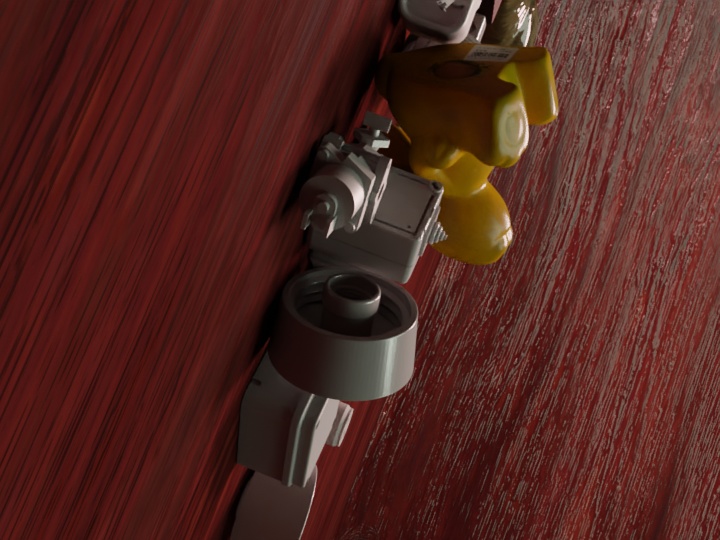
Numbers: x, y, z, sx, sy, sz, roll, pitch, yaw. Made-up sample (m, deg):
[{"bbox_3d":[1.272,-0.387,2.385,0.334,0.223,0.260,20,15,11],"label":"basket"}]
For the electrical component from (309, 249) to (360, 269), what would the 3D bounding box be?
[{"bbox_3d":[-0.017,0.004,0.854,0.065,0.047,0.076,81,30,-77],"label":"electrical component"}]

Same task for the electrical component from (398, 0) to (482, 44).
[{"bbox_3d":[0.068,-0.224,0.823,0.059,0.054,0.095,-5,116,-83],"label":"electrical component"}]

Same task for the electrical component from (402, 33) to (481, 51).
[{"bbox_3d":[0.067,-0.162,0.898,0.051,0.080,0.080,-61,170,-27],"label":"electrical component"}]

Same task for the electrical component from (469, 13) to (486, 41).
[{"bbox_3d":[0.092,-0.220,1.065,0.077,0.047,0.065,-13,124,-82],"label":"electrical component"}]

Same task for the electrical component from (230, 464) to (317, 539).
[{"bbox_3d":[-0.074,0.212,0.950,0.099,0.064,0.099,20,90,-84],"label":"electrical component"}]

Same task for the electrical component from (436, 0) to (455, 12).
[{"bbox_3d":[0.066,-0.218,0.744,0.064,0.081,0.042,-41,177,12],"label":"electrical component"}]

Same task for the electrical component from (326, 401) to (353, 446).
[{"bbox_3d":[-0.040,0.147,1.072,0.045,0.055,0.045,20,90,-84],"label":"electrical component"}]

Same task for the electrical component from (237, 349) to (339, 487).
[{"bbox_3d":[-0.052,0.108,0.833,0.113,0.057,0.078,102,11,-52],"label":"electrical component"}]

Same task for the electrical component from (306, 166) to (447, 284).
[{"bbox_3d":[0.016,-0.035,0.785,0.061,0.096,0.061,104,9,-50],"label":"electrical component"}]

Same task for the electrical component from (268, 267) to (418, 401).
[{"bbox_3d":[-0.009,0.038,0.774,0.108,0.108,0.060,-59,162,-58],"label":"electrical component"}]
